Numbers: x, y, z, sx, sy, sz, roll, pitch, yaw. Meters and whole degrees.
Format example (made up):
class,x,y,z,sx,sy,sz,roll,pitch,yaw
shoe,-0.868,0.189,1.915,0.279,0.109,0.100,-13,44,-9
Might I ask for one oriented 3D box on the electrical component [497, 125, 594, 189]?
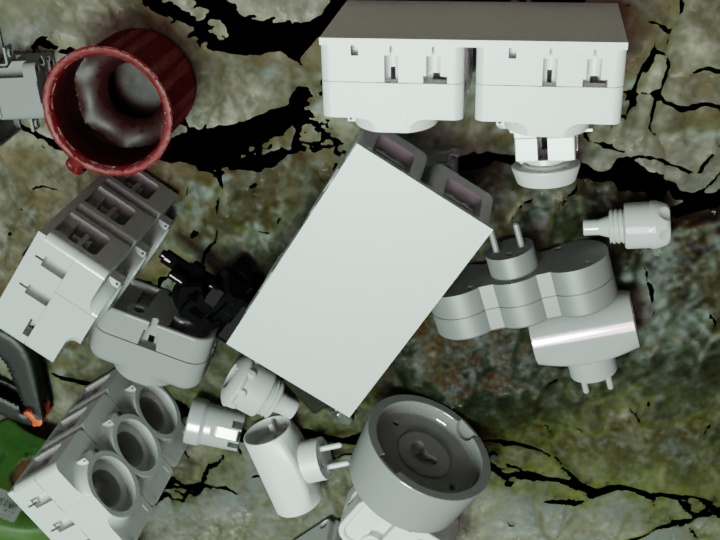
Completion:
class,x,y,z,sx,sy,sz,roll,pitch,yaw
electrical component,0.130,-0.089,0.755,0.066,0.048,0.055,0,112,16

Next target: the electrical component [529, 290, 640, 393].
class,x,y,z,sx,sy,sz,roll,pitch,yaw
electrical component,0.175,0.059,0.822,0.077,0.044,0.079,-12,114,15

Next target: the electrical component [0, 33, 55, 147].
class,x,y,z,sx,sy,sz,roll,pitch,yaw
electrical component,-0.259,-0.137,0.802,0.064,0.042,0.081,-2,116,7

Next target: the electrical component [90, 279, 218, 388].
class,x,y,z,sx,sy,sz,roll,pitch,yaw
electrical component,-0.166,0.054,0.873,0.095,0.053,0.059,20,118,-1

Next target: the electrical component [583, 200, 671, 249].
class,x,y,z,sx,sy,sz,roll,pitch,yaw
electrical component,0.193,-0.032,0.779,0.061,0.035,0.035,-2,116,14

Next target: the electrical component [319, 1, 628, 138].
class,x,y,z,sx,sy,sz,roll,pitch,yaw
electrical component,0.075,-0.135,0.708,0.186,0.105,0.060,3,117,9

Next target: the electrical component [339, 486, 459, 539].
class,x,y,z,sx,sy,sz,roll,pitch,yaw
electrical component,0.035,0.214,0.915,0.095,0.059,0.053,33,117,-7

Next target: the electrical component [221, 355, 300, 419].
class,x,y,z,sx,sy,sz,roll,pitch,yaw
electrical component,-0.081,0.102,0.889,0.062,0.048,0.048,30,118,-14

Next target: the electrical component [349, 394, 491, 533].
class,x,y,z,sx,sy,sz,roll,pitch,yaw
electrical component,0.043,0.160,0.863,0.108,0.108,0.060,26,124,-4

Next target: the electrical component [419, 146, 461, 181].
class,x,y,z,sx,sy,sz,roll,pitch,yaw
electrical component,0.051,-0.057,0.787,0.081,0.042,0.063,-1,117,9

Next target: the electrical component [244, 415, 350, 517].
class,x,y,z,sx,sy,sz,roll,pitch,yaw
electrical component,-0.049,0.163,0.913,0.079,0.043,0.077,-14,113,17

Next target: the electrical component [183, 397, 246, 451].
class,x,y,z,sx,sy,sz,roll,pitch,yaw
electrical component,-0.123,0.132,0.914,0.046,0.040,0.040,14,118,-3

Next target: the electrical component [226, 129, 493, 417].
class,x,y,z,sx,sy,sz,roll,pitch,yaw
electrical component,0.000,0.000,0.765,0.105,0.060,0.186,32,118,-6

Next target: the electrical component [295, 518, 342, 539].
class,x,y,z,sx,sy,sz,roll,pitch,yaw
electrical component,-0.050,0.290,0.941,0.109,0.108,0.056,-38,107,24

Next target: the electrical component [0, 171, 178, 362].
class,x,y,z,sx,sy,sz,roll,pitch,yaw
electrical component,-0.196,-0.009,0.792,0.062,0.150,0.089,34,117,-6

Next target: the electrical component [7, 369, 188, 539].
class,x,y,z,sx,sy,sz,roll,pitch,yaw
electrical component,-0.203,0.154,0.875,0.062,0.150,0.089,-30,108,23

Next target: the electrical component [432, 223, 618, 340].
class,x,y,z,sx,sy,sz,roll,pitch,yaw
electrical component,0.115,0.000,0.798,0.138,0.052,0.073,-12,113,15
